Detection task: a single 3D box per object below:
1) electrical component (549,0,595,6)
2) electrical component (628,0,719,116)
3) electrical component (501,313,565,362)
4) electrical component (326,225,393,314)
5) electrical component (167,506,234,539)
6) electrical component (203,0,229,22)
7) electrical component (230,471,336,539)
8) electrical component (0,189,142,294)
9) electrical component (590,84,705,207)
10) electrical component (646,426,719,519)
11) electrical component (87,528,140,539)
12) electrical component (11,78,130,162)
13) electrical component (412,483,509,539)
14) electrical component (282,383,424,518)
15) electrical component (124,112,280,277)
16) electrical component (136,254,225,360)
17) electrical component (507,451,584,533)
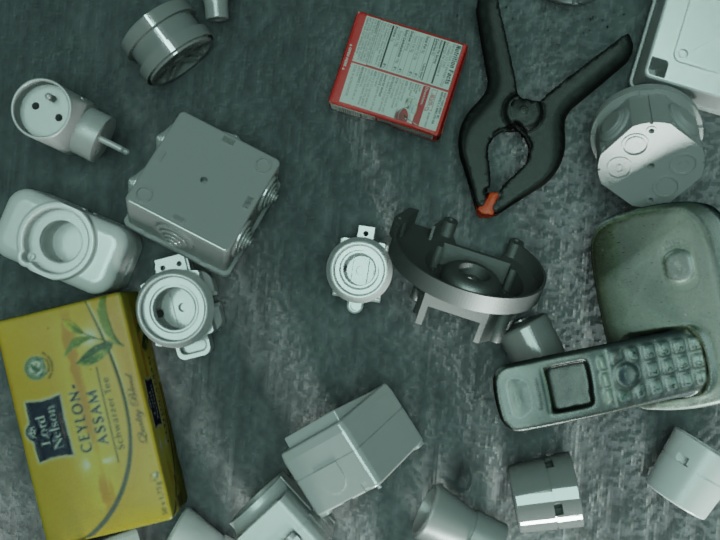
[{"bbox_3d":[0.160,-0.232,0.802,0.048,0.048,0.062,4,83,2],"label":"electrical component"},{"bbox_3d":[0.268,-0.174,0.791,0.109,0.056,0.108,17,90,2],"label":"electrical component"},{"bbox_3d":[0.135,0.068,0.801,0.040,0.040,0.078,-26,89,1],"label":"electrical component"},{"bbox_3d":[0.000,0.000,0.798,0.048,0.055,0.066,9,90,2],"label":"electrical component"},{"bbox_3d":[-0.113,0.212,0.808,0.065,0.044,0.044,30,90,-3],"label":"electrical component"},{"bbox_3d":[-0.110,-0.219,0.809,0.043,0.043,0.062,-5,91,2],"label":"electrical component"},{"bbox_3d":[-0.056,0.185,0.781,0.050,0.089,0.055,-43,89,1],"label":"electrical component"},{"bbox_3d":[-0.218,-0.021,0.802,0.095,0.059,0.053,23,90,2],"label":"electrical component"},{"bbox_3d":[0.208,-0.089,0.779,0.080,0.051,0.080,4,131,5],"label":"electrical component"},{"bbox_3d":[0.244,0.150,0.792,0.055,0.055,0.047,32,94,2],"label":"electrical component"},{"bbox_3d":[-0.180,0.255,0.794,0.063,0.079,0.121,-15,89,-28],"label":"electrical component"},{"bbox_3d":[-0.208,-0.105,0.793,0.079,0.077,0.043,27,90,1],"label":"electrical component"},{"bbox_3d":[0.077,0.193,0.802,0.065,0.044,0.044,27,90,-3],"label":"electrical component"},{"bbox_3d":[-0.004,0.124,0.782,0.062,0.096,0.061,-33,89,30],"label":"electrical component"},{"bbox_3d":[-0.115,-0.057,0.791,0.100,0.048,0.099,27,69,2],"label":"electrical component"},{"bbox_3d":[-0.134,0.028,0.801,0.058,0.057,0.078,-15,89,1],"label":"electrical component"},{"bbox_3d":[0.136,0.165,0.795,0.047,0.055,0.055,-11,89,5],"label":"electrical component"}]
